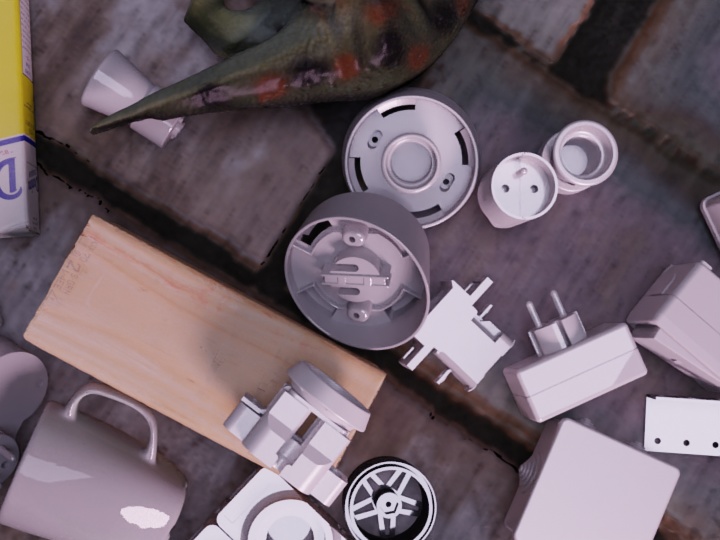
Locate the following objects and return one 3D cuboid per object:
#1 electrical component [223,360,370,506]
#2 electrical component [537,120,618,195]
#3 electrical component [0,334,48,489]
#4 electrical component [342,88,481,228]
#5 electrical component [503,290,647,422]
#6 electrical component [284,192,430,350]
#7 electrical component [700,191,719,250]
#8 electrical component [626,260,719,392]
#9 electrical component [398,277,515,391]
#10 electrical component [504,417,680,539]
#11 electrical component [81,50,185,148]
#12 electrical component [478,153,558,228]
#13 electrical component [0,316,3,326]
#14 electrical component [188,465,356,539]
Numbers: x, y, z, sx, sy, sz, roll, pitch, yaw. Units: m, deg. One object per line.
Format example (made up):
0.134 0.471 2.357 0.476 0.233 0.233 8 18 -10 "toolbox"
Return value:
-0.031 0.090 0.629 0.078 0.058 0.057 38 89 -1 "electrical component"
0.149 -0.077 0.744 0.045 0.055 0.045 0 87 -5 "electrical component"
-0.244 0.115 0.687 0.074 0.052 0.138 22 84 40 "electrical component"
0.036 -0.076 0.743 0.099 0.064 0.099 0 99 2 "electrical component"
0.139 0.052 0.741 0.083 0.047 0.075 -23 89 -5 "electrical component"
0.000 0.000 0.708 0.099 0.064 0.099 5 122 8 "electrical component"
0.315 -0.023 0.754 0.109 0.056 0.108 -25 89 -5 "electrical component"
0.241 0.047 0.742 0.096 0.062 0.061 40 85 -2 "electrical component"
0.067 0.045 0.739 0.064 0.042 0.081 43 86 -5 "electrical component"
0.156 0.156 0.736 0.100 0.048 0.099 25 85 -3 "electrical component"
-0.150 -0.113 0.730 0.065 0.044 0.044 33 85 -7 "electrical component"
0.103 -0.052 0.726 0.043 0.081 0.043 0 88 -4 "electrical component"
-0.282 0.026 0.675 0.078 0.113 0.057 -32 87 -5 "electrical component"
-0.081 0.210 0.707 0.089 0.062 0.150 44 85 -1 "electrical component"
